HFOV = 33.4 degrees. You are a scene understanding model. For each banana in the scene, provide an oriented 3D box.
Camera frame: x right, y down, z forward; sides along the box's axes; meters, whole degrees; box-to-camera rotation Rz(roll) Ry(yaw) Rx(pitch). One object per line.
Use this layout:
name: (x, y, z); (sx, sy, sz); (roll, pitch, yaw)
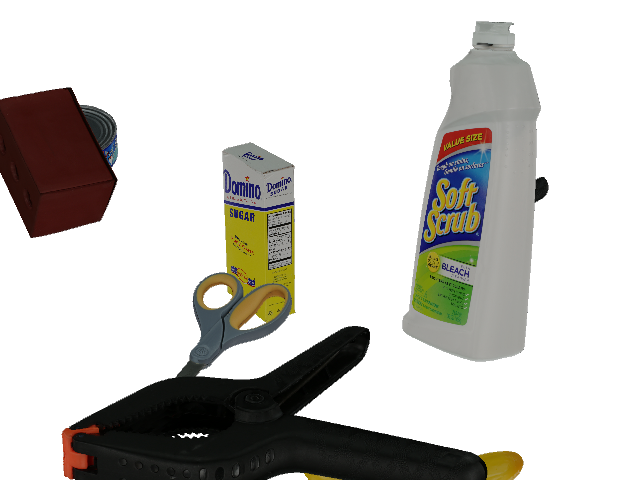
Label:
banana: (0.072, 0.188, 0.856); (0.197, 0.037, 0.069); (6, 38, -6)

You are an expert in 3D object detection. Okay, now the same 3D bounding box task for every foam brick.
foam brick: (-0.174, -0.050, 0.689); (0.051, 0.078, 0.053); (-17, -24, -32)

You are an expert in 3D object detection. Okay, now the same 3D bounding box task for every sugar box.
sugar box: (-0.068, -0.009, 1.167); (0.048, 0.176, 0.093); (-17, 28, -29)

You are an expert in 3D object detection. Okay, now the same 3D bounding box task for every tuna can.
tuna can: (-0.240, -0.094, 1.038); (0.086, 0.034, 0.086); (2, 42, -2)

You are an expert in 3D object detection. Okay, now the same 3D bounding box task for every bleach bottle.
bleach bottle: (0.119, -0.040, 0.820); (0.067, 0.251, 0.103); (-7, 16, -34)

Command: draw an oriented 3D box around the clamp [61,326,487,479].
clamp: (-0.034, 0.096, 0.586); (0.209, 0.036, 0.165); (-3, 22, -14)

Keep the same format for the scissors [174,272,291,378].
scissors: (-0.109, 0.086, 0.915); (0.096, 0.016, 0.201); (31, 48, 32)

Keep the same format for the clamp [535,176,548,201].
clamp: (0.161, -0.035, 1.152); (0.120, 0.039, 0.171); (24, 49, 22)
